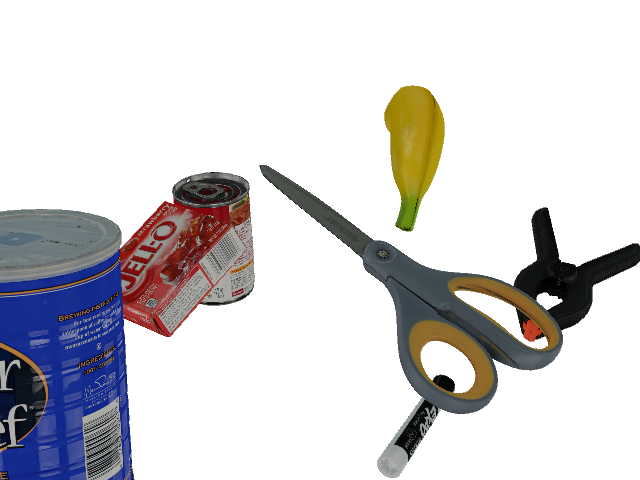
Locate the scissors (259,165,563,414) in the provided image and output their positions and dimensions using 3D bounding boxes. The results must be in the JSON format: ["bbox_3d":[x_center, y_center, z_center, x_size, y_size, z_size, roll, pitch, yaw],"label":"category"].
[{"bbox_3d":[0.031,0.026,0.580,0.202,0.016,0.096,25,51,15],"label":"scissors"}]

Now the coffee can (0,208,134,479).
[{"bbox_3d":[-0.149,0.064,0.542,0.103,0.140,0.103,0,17,0],"label":"coffee can"}]

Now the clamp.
[{"bbox_3d":[0.242,0.032,1.104,0.120,0.039,0.171,27,50,30],"label":"clamp"}]

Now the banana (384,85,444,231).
[{"bbox_3d":[0.065,-0.080,0.788,0.037,0.070,0.197,24,25,-8],"label":"banana"}]

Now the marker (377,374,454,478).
[{"bbox_3d":[0.075,0.137,0.807,0.020,0.020,0.121,0,24,29],"label":"marker"}]

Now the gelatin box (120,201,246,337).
[{"bbox_3d":[-0.107,0.018,0.740,0.073,0.089,0.030,18,-32,40],"label":"gelatin box"}]

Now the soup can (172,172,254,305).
[{"bbox_3d":[-0.095,-0.002,0.957,0.068,0.102,0.068,-1,28,0],"label":"soup can"}]
